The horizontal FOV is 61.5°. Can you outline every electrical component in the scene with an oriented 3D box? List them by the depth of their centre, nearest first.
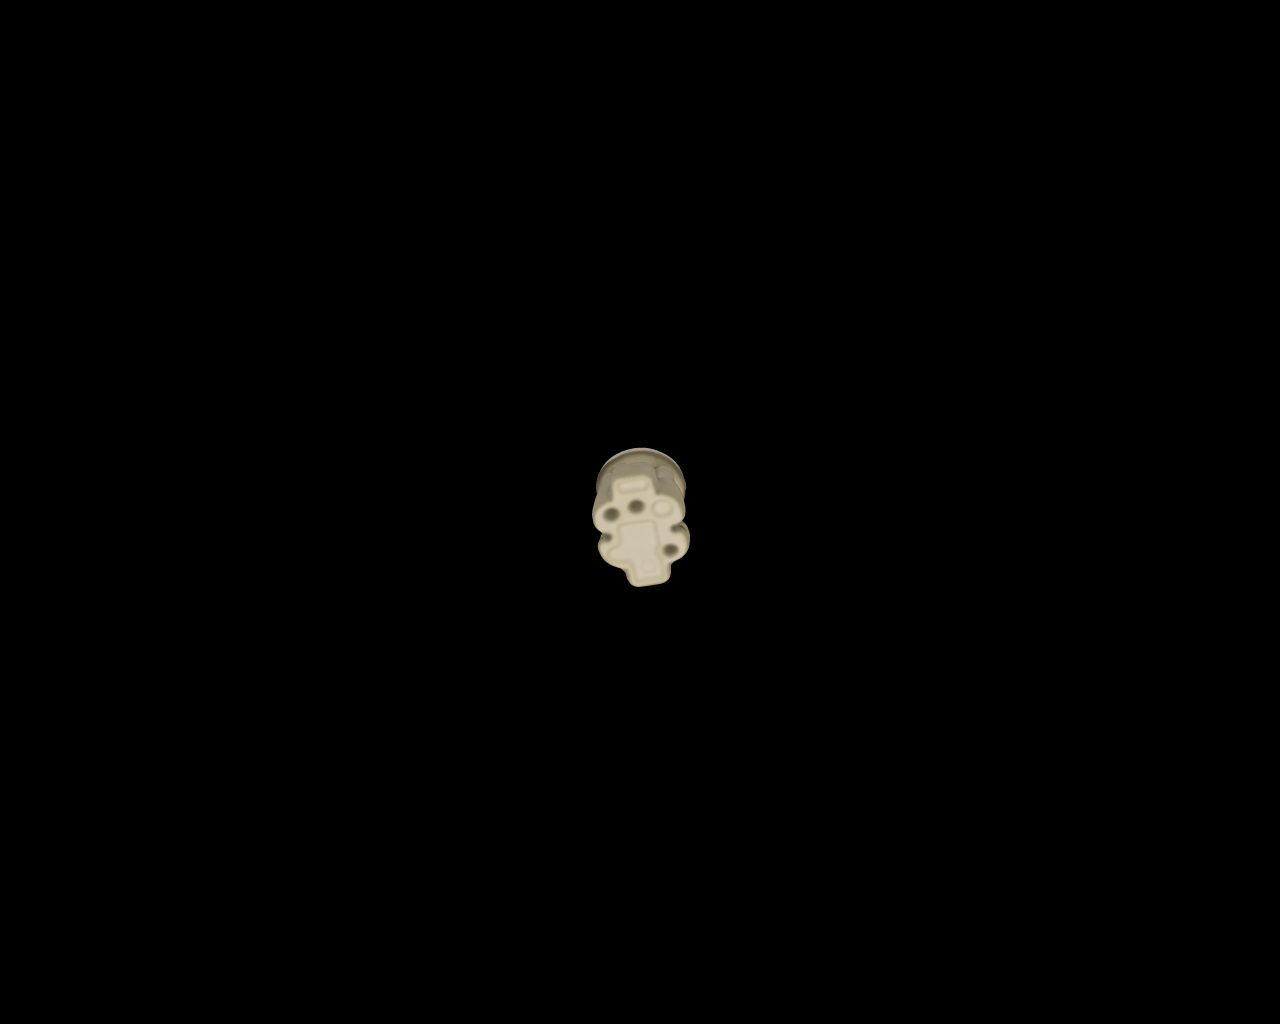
[{"bbox_3d":[0.001,-0.003,0.650,0.058,0.078,0.057,-7,32,5],"label":"electrical component"}]
